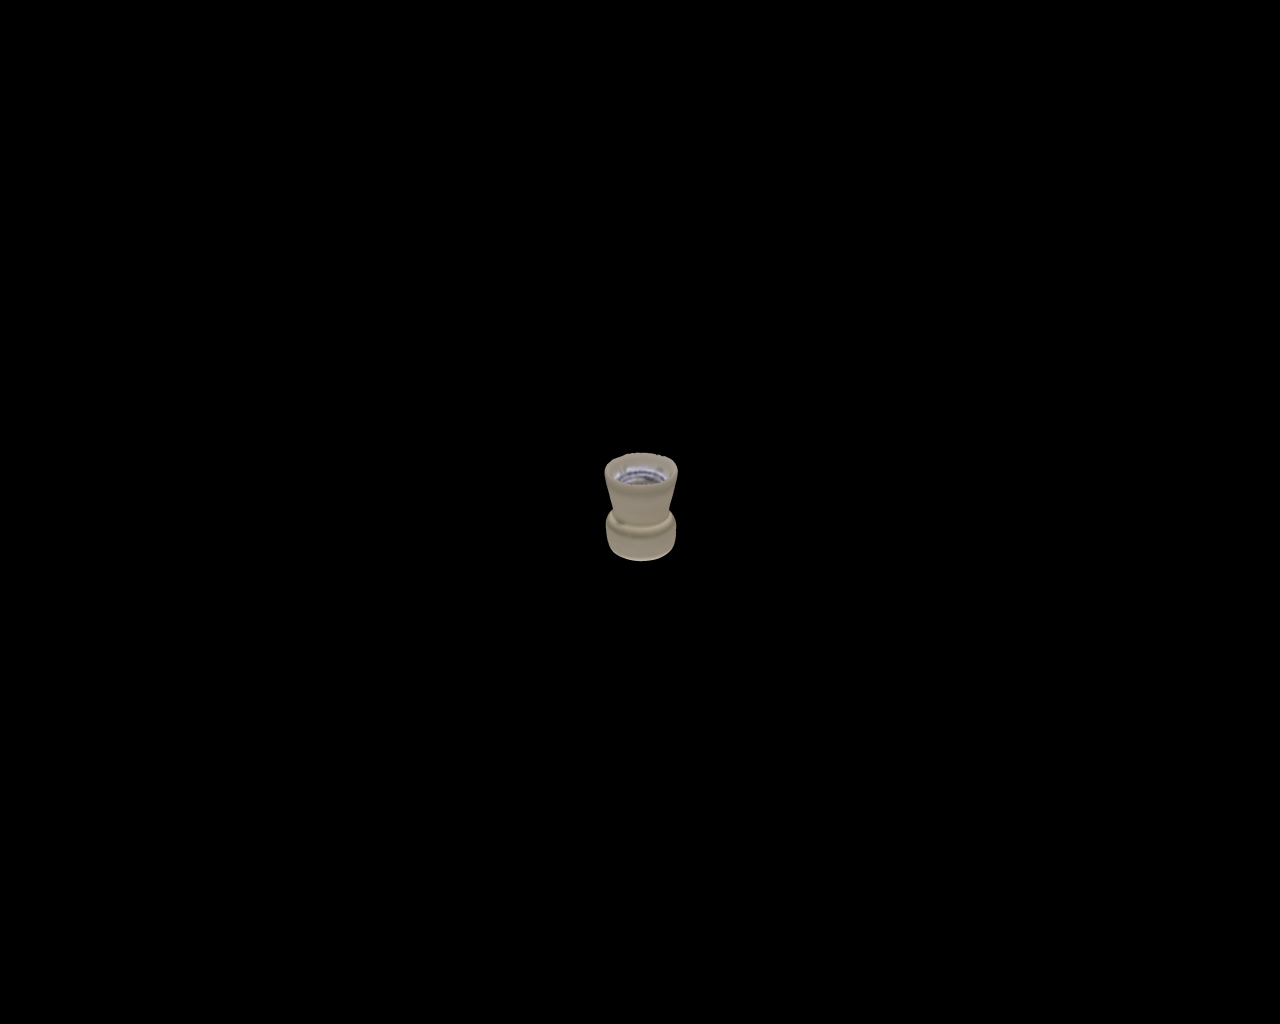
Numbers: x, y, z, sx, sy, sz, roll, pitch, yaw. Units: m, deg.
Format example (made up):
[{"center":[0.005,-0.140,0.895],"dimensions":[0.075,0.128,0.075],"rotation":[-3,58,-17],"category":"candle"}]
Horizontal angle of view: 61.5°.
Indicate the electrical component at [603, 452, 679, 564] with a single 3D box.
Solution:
[{"center":[0.001,-0.003,0.650],"dimensions":[0.045,0.055,0.045],"rotation":[0,30,0],"category":"electrical component"}]
